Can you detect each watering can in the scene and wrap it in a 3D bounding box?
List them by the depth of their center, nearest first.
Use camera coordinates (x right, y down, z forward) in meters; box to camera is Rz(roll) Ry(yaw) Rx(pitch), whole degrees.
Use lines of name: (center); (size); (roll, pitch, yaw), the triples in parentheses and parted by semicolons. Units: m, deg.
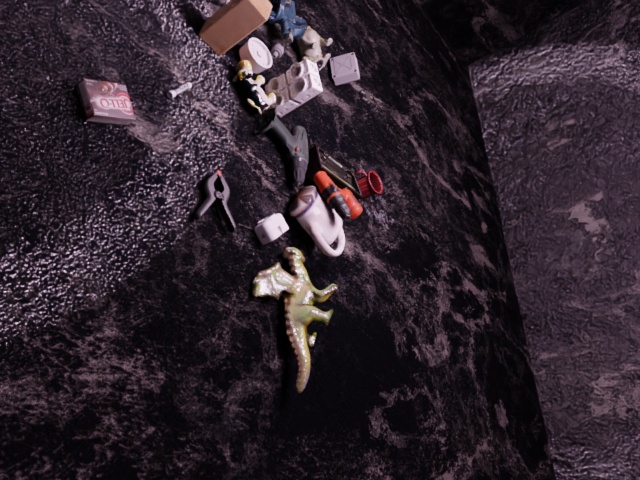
watering can: (0.005, -0.083, 1.648); (0.222, 0.103, 0.355); (48, 23, -21)

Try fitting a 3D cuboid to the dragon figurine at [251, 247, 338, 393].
dragon figurine: (-0.086, 0.177, 1.389); (0.241, 0.120, 0.420); (33, 42, -15)
